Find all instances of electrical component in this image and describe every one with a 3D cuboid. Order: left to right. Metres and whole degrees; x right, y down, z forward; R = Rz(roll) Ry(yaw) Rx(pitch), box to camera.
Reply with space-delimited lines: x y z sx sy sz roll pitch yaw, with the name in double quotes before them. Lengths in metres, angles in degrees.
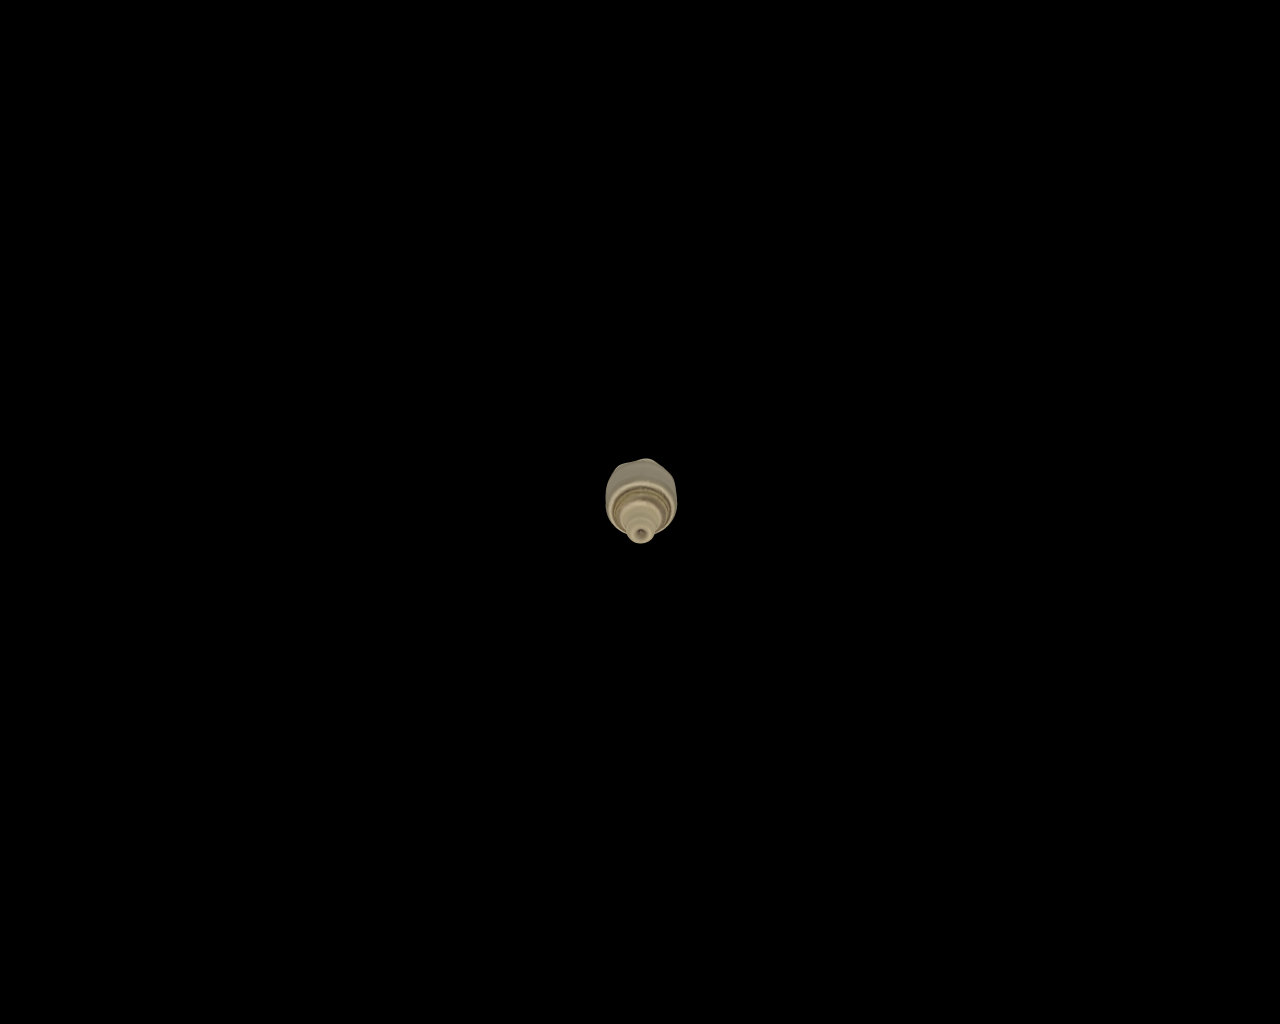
"electrical component" 0.001 -0.003 0.650 0.043 0.043 0.062 0 32 0
